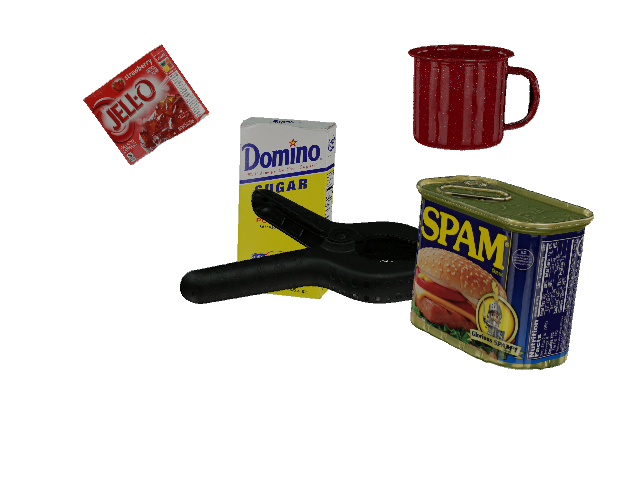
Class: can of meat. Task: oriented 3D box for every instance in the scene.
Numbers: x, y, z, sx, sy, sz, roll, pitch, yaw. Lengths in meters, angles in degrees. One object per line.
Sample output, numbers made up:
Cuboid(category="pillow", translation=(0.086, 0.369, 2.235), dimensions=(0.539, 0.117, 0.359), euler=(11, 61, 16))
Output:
Cuboid(category="can of meat", translation=(0.096, 0.016, 0.591), dimensions=(0.057, 0.084, 0.102), euler=(-8, 20, -33))

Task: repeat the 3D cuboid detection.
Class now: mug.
Cuboid(category="mug", translation=(0.136, -0.127, 0.950), dimensions=(0.117, 0.081, 0.093), euler=(4, 18, 12))

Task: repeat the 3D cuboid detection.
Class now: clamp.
Cuboid(category="clamp", translation=(0.013, 0.006, 0.827), dimensions=(0.210, 0.036, 0.164), euler=(3, 30, 10))

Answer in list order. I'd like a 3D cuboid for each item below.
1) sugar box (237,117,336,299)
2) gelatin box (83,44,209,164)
Cuboid(category="sugar box", translation=(-0.036, -0.033, 1.083), dimensions=(0.093, 0.176, 0.048), euler=(5, 16, 12))
Cuboid(category="gelatin box", translation=(-0.155, -0.119, 0.944), dimensions=(0.089, 0.073, 0.030), euler=(-27, 14, 29))
